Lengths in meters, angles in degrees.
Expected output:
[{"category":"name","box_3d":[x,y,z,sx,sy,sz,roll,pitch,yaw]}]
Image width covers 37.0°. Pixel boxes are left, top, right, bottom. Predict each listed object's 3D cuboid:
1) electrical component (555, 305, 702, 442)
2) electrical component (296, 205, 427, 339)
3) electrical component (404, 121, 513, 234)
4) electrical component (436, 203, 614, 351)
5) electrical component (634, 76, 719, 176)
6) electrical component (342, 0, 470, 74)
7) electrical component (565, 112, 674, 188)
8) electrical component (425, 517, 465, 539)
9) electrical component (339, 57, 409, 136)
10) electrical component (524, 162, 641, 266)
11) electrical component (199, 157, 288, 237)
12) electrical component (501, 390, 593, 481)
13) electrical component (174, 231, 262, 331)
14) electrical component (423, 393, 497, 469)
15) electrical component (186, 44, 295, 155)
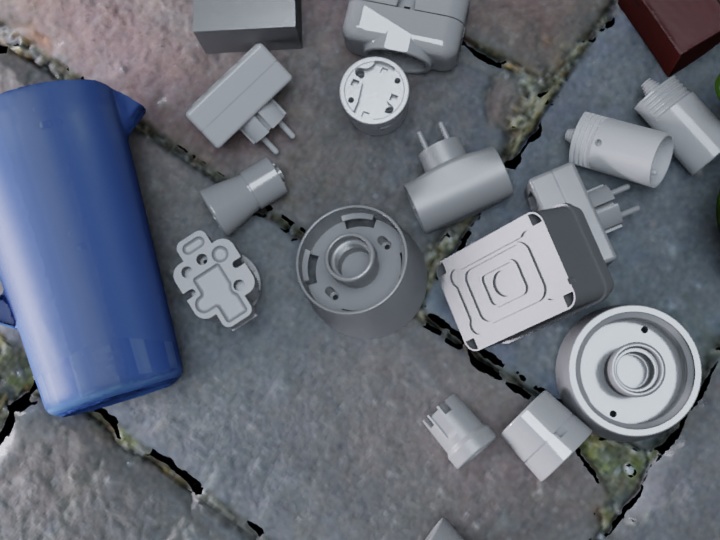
[{"category":"electrical component","box_3d":[0.207,0.077,0.819,0.108,0.060,0.108,-1,82,4]},{"category":"electrical component","box_3d":[0.000,0.000,0.856,0.099,0.064,0.099,-4,71,13]},{"category":"electrical component","box_3d":[0.071,-0.080,0.859,0.077,0.044,0.079,-24,81,1]},{"category":"electrical component","box_3d":[0.124,0.006,0.809,0.113,0.057,0.078,-31,77,43]},{"category":"electrical component","box_3d":[0.253,-0.119,0.852,0.043,0.043,0.081,-39,81,-2]},{"category":"electrical component","box_3d":[0.037,-0.197,0.874,0.095,0.053,0.059,12,83,6]},{"category":"electrical component","box_3d":[0.200,-0.097,0.848,0.081,0.043,0.043,22,84,31]},{"category":"electrical component","box_3d":[0.073,0.222,0.817,0.055,0.045,0.045,35,86,8]},{"category":"electrical component","box_3d":[0.013,-0.138,0.870,0.055,0.047,0.055,-1,82,4]},{"category":"electrical component","box_3d":[0.181,-0.043,0.845,0.076,0.047,0.083,-23,81,0]},{"category":"electrical component","box_3d":[-0.092,-0.062,0.872,0.065,0.044,0.044,-32,81,-6]},{"category":"electrical component","box_3d":[0.141,0.125,0.821,0.055,0.055,0.047,-44,78,-2]},{"category":"electrical component","box_3d":[-0.110,0.011,0.854,0.058,0.057,0.078,-33,81,-1]},{"category":"electrical component","box_3d":[0.076,0.124,0.834,0.040,0.040,0.046,-40,76,-2]},{"category":"electrical component","box_3d":[-0.086,-0.129,0.876,0.083,0.047,0.075,-43,104,2]}]
